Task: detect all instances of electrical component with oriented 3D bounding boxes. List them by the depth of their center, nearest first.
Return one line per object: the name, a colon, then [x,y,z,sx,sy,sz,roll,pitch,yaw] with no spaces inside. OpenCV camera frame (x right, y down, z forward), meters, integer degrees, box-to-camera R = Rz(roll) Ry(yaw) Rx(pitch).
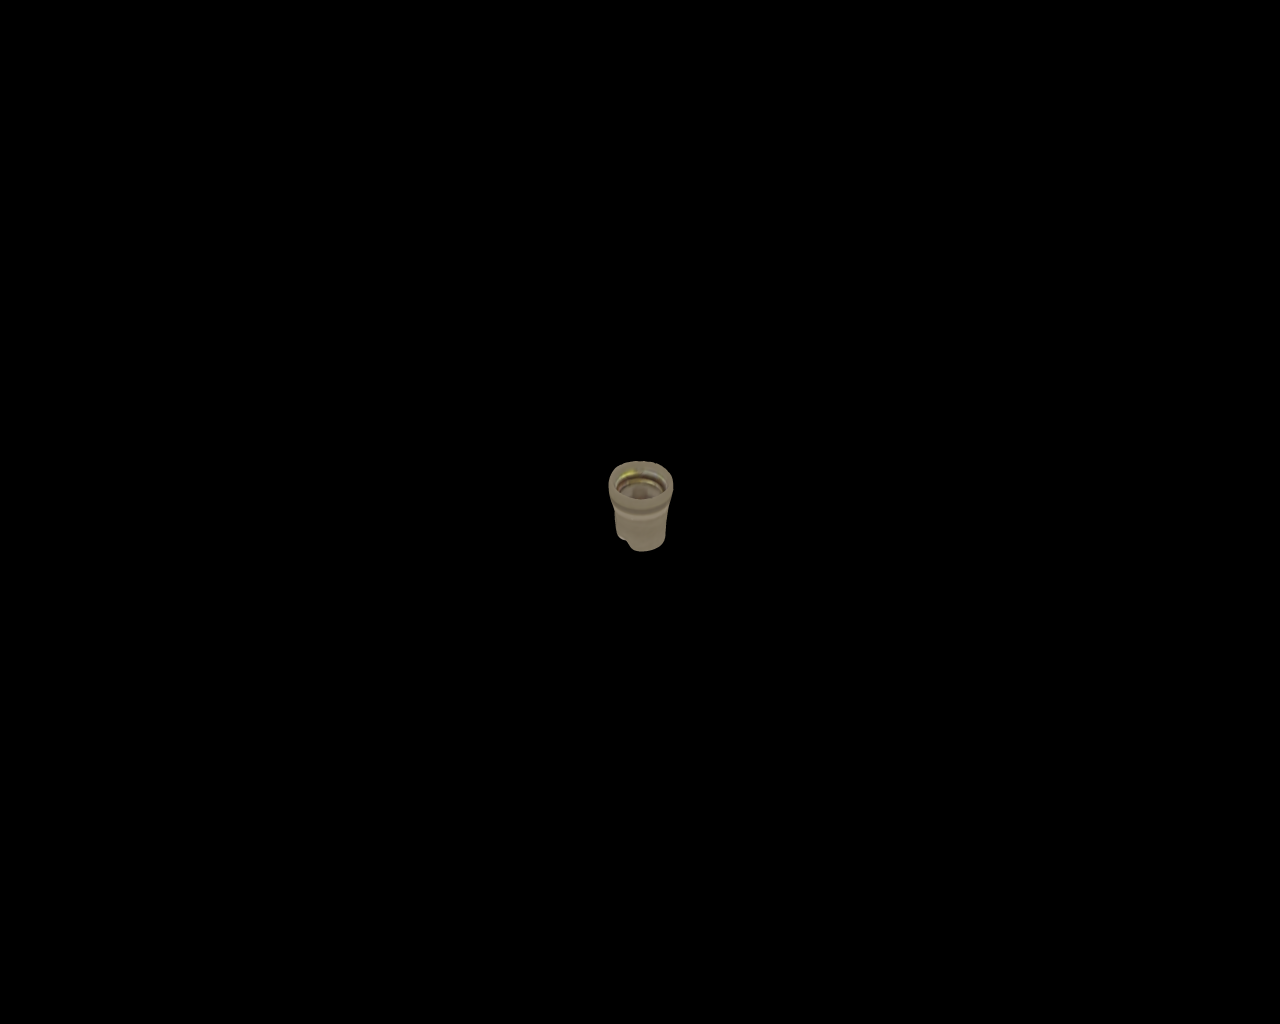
electrical component: [0.001,-0.003,0.650,0.040,0.046,0.040,0,40,0]
